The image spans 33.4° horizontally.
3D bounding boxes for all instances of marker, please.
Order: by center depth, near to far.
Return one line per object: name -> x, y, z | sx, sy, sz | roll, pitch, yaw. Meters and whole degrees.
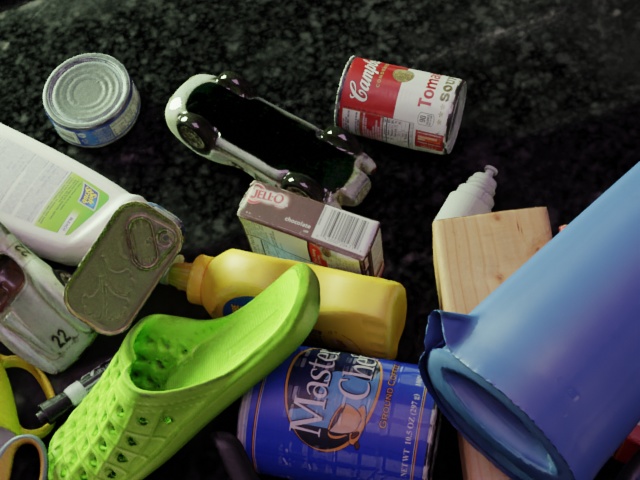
marker -> -0.177, 0.111, 0.865 | 0.121, 0.020, 0.020 | -34, 65, -26

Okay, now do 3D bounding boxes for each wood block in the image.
wood block -> 0.142, 0.090, 0.813 | 0.090, 0.091, 0.206 | -7, 65, 4

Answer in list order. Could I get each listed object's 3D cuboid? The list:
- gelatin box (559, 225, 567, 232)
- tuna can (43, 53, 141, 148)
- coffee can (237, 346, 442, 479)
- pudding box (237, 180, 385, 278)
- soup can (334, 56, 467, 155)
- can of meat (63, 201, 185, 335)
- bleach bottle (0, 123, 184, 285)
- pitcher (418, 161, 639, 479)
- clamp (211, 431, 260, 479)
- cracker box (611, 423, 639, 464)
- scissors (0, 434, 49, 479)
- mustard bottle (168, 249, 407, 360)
gelatin box -> 0.207, 0.036, 0.830 | 0.030, 0.089, 0.073 | -11, 64, 12
tuna can -> -0.212, -0.131, 0.992 | 0.086, 0.034, 0.086 | -3, 65, 5
coffee can -> 0.018, 0.135, 0.800 | 0.140, 0.103, 0.102 | 8, 66, 10
pudding box -> -0.006, 0.001, 0.873 | 0.113, 0.090, 0.039 | 21, 70, 15
soup can -> 0.071, -0.117, 0.932 | 0.102, 0.068, 0.068 | 14, 67, 13
can of meat -> -0.149, 0.019, 0.840 | 0.057, 0.084, 0.102 | 34, 92, -4
bleach bottle -> -0.234, -0.023, 0.929 | 0.251, 0.068, 0.102 | 27, 76, 15
pitcher -> 0.198, 0.055, 0.711 | 0.242, 0.149, 0.145 | -42, 52, -17
clamp -> -0.037, 0.259, 0.752 | 0.210, 0.036, 0.164 | 37, 86, -2
cracker box -> 0.323, 0.117, 0.788 | 0.214, 0.072, 0.164 | 24, 69, 18
scissors -> -0.267, 0.230, 0.777 | 0.096, 0.016, 0.201 | 25, 72, -3
mustard bottle -> -0.029, 0.047, 0.851 | 0.192, 0.096, 0.058 | 12, 70, 13
